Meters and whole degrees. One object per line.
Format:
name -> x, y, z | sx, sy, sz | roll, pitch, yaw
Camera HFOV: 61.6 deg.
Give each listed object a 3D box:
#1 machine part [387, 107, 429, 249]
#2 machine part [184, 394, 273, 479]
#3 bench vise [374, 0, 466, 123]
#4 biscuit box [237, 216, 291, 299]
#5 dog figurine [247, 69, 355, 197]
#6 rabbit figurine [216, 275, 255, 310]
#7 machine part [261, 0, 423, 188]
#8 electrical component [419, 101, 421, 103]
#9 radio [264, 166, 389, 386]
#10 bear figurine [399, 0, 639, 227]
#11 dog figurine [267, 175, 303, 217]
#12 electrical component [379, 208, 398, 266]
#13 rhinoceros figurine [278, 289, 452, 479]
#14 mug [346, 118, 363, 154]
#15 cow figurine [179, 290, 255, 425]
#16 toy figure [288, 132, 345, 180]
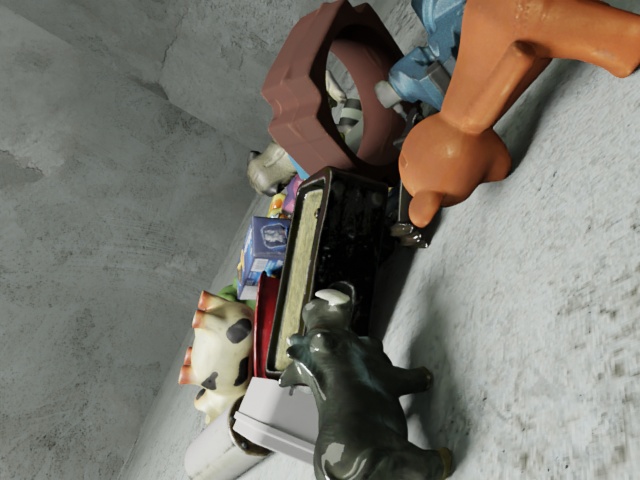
machine part -> 0.100, -0.061, 0.556 | 0.039, 0.084, 0.139 | 3, 75, 32
machine part -> -0.113, 0.260, 0.688 | 0.243, 0.079, 0.079 | -51, 15, 43
bench vise -> 0.151, -0.258, 0.640 | 0.223, 0.128, 0.241 | -45, 37, 31
biscuit box -> -0.084, 0.032, 0.793 | 0.202, 0.059, 0.063 | 123, 146, -63
dog figurine -> -0.052, -0.180, 0.866 | 0.190, 0.172, 0.121 | -29, 7, -9
rabbit figurine -> -0.104, 0.098, 1.021 | 0.170, 0.121, 0.159 | -40, 9, 11
machine part -> 0.034, -0.171, 0.672 | 0.087, 0.200, 0.201 | -5, 54, 41
electrical component -> 0.138, -0.232, 0.859 | 0.075, 0.048, 0.119 | -67, 12, -24
radio -> 0.005, 0.043, 0.575 | 0.131, 0.073, 0.229 | 158, 122, -71
bear figurine -> 0.145, -0.101, 0.435 | 0.120, 0.132, 0.195 | -82, 6, -62
dog figurine -> -0.013, -0.065, 0.966 | 0.191, 0.108, 0.219 | -60, 14, -3
electrical component -> 0.071, 0.004, 0.647 | 0.094, 0.021, 0.063 | -51, 16, 37
rhinoceros figurine -> 0.021, 0.113, 0.395 | 0.073, 0.112, 0.190 | -59, 20, 23
mug -> 0.092, -0.156, 0.807 | 0.107, 0.080, 0.110 | -54, 19, 1
cow figurine -> -0.128, 0.177, 0.753 | 0.085, 0.127, 0.194 | -90, 14, -68
toy figure -> 0.014, -0.103, 0.770 | 0.089, 0.180, 0.082 | -34, 18, -11
